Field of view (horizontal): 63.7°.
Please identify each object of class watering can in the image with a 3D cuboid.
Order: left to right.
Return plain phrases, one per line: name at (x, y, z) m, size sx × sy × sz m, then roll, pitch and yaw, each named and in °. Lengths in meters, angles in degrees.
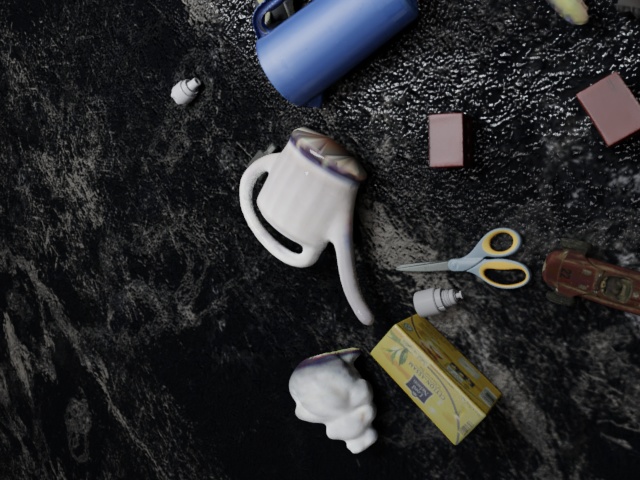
watering can at (0.003, -0.043, 0.845) m, size 0.352 × 0.104 × 0.221 m, roll 40°, pitch 111°, yaw 25°

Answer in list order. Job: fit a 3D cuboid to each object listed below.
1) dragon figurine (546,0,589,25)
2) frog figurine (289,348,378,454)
dragon figurine at (0.282, -0.495, 0.666) m, size 0.240 × 0.122 × 0.413 m, roll -43°, pitch 79°, yaw 18°
frog figurine at (0.024, 0.266, 0.836) m, size 0.137 × 0.121 × 0.162 m, roll -19°, pitch 70°, yaw 13°
